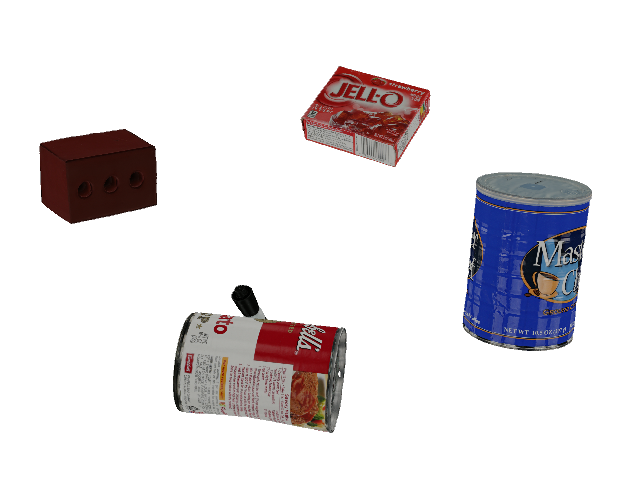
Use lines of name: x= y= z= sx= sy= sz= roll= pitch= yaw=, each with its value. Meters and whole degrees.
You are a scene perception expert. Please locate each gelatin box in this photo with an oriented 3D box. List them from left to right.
gelatin box: x=0.039 y=-0.108 z=0.911 sx=0.089 sy=0.073 sz=0.030 roll=19 pitch=-36 yaw=20

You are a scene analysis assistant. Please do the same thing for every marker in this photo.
marker: x=-0.050 y=0.083 z=0.938 sx=0.020 sy=0.121 sz=0.020 roll=-14 pitch=41 yaw=12

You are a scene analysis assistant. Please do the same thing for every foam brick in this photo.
foam brick: x=-0.176 y=-0.052 z=0.846 sx=0.078 sy=0.053 sz=0.051 roll=-15 pitch=31 yaw=-33

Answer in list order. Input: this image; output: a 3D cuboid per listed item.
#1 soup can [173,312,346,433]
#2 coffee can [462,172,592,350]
soup can: x=-0.038 y=0.085 z=0.694 sx=0.102 sy=0.068 sz=0.068 roll=6 pitch=1 yaw=8
coffee can: x=0.187 y=0.017 z=0.975 sx=0.103 sy=0.140 sz=0.103 roll=3 pitch=16 yaw=-1
